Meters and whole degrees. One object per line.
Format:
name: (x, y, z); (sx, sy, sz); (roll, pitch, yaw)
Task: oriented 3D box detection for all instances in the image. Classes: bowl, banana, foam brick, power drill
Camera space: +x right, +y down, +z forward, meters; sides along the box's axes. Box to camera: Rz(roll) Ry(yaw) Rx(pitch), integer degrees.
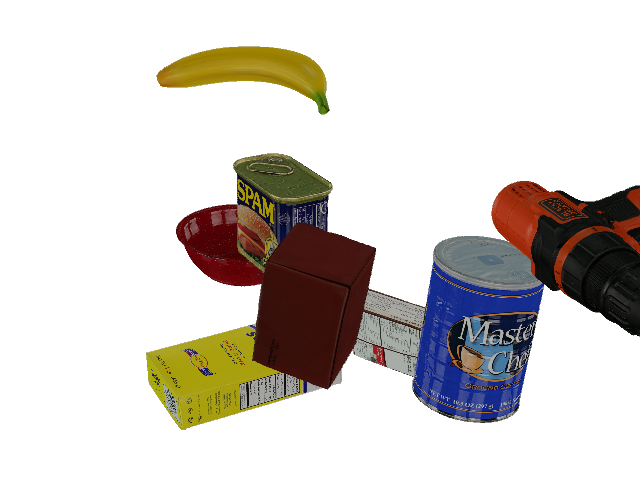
bowl: (-0.098, 0.012, 1.316); (0.162, 0.055, 0.162); (3, 26, -2)
banana: (-0.074, -0.177, 1.121); (0.198, 0.037, 0.069); (10, 44, 19)
foam brick: (-0.004, 0.038, 0.637); (0.053, 0.078, 0.051); (19, 35, 13)
power drill: (0.236, -0.004, 0.731); (0.187, 0.057, 0.185); (-10, 29, -18)

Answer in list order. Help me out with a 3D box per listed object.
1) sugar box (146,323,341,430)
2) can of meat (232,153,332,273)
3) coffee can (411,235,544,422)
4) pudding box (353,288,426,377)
sugar box: (-0.076, 0.127, 1.073); (0.176, 0.048, 0.093); (-16, 32, -23)
can of meat: (-0.034, -0.019, 0.932); (0.057, 0.084, 0.102); (-14, 29, -28)
coffee can: (0.144, 0.080, 0.975); (0.103, 0.140, 0.103); (6, 23, -3)
pudding box: (0.089, 0.110, 1.245); (0.114, 0.090, 0.039); (16, 46, 25)
